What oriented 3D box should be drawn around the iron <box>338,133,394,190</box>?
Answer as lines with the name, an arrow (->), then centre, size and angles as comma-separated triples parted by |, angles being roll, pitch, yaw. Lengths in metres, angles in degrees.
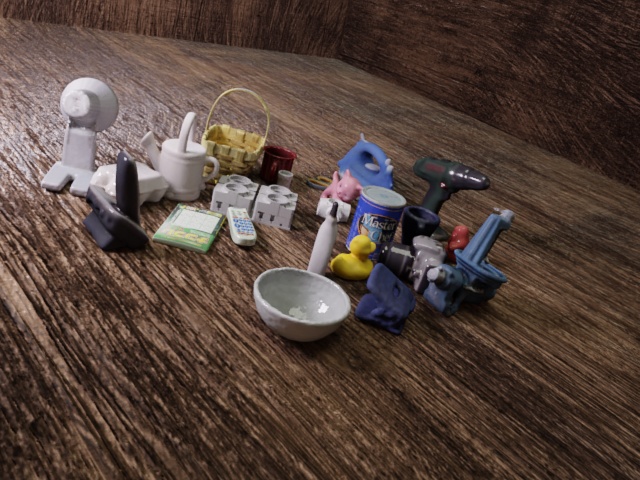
iron -> 0.156, -0.201, 1.645 | 0.119, 0.141, 0.257 | 0, 30, -31

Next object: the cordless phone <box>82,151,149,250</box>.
cordless phone -> -0.370, -0.088, 1.054 | 0.094, 0.185, 0.147 | -11, 36, -44

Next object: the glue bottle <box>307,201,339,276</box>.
glue bottle -> 0.010, 0.004, 1.105 | 0.037, 0.173, 0.078 | 16, 25, 1

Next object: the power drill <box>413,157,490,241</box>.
power drill -> 0.317, -0.109, 1.473 | 0.076, 0.208, 0.228 | -6, 33, -38

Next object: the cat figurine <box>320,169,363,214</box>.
cat figurine -> 0.061, -0.132, 1.475 | 0.067, 0.118, 0.127 | 1, 29, -29

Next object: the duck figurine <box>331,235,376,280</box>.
duck figurine -> 0.075, 0.031, 1.190 | 0.105, 0.086, 0.077 | -7, 34, -39

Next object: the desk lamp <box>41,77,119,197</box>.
desk lamp -> -0.510, -0.231, 1.230 | 0.118, 0.213, 0.203 | 9, 26, -14

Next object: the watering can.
watering can -> -0.315, -0.195, 1.293 | 0.173, 0.194, 0.100 | 4, 28, -23

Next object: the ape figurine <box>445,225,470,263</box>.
ape figurine -> 0.333, 0.006, 1.386 | 0.076, 0.092, 0.078 | 30, 29, 27

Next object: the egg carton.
egg carton -> -0.408, -0.119, 1.229 | 0.107, 0.069, 0.151 | 28, 28, 24

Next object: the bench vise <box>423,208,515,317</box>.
bench vise -> 0.312, 0.046, 1.142 | 0.121, 0.220, 0.208 | 30, 29, 28

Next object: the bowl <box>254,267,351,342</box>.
bowl -> -0.036, 0.119, 0.959 | 0.167, 0.075, 0.167 | 13, 25, -6

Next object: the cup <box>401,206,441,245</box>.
cup -> 0.231, -0.018, 1.371 | 0.091, 0.095, 0.118 | 17, 25, 2

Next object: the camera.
camera -> 0.198, 0.035, 1.237 | 0.137, 0.101, 0.143 | 17, 25, 2

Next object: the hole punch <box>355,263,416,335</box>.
hole punch -> 0.129, 0.106, 1.064 | 0.101, 0.091, 0.109 | 20, 26, 9
